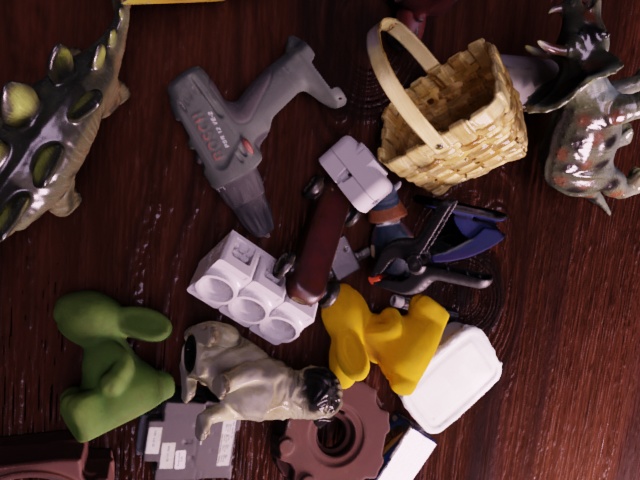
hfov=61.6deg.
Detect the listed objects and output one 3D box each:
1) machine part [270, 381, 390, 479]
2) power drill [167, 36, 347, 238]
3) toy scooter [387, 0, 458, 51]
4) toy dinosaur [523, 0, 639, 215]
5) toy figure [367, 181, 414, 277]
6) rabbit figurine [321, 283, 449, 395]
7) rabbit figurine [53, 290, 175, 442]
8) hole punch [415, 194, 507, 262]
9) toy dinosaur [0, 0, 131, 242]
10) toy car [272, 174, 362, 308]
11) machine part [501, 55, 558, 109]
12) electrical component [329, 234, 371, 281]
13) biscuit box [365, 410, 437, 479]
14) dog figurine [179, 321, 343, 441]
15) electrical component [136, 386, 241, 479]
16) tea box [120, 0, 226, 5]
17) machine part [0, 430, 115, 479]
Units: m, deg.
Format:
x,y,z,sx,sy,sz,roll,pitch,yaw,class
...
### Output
x,y,z,sx,sy,sz,roll,pitch,yaw,class
0.017,0.277,0.779,0.179,0.056,0.179,4,79,-18,machine part
-0.069,-0.146,0.704,0.207,0.086,0.232,-37,105,-1,power drill
0.142,-0.348,0.704,0.075,0.135,0.183,7,95,-17,toy scooter
0.384,-0.143,0.783,0.192,0.131,0.404,-11,135,6,toy dinosaur
0.099,-0.019,0.783,0.064,0.058,0.154,-15,98,-20,toy figure
0.072,0.137,0.770,0.173,0.122,0.162,34,64,3,rabbit figurine
-0.260,0.137,0.665,0.159,0.121,0.170,-21,90,-17,rabbit figurine
0.198,-0.013,0.780,0.116,0.142,0.092,7,95,-5,hole punch
-0.310,-0.079,0.569,0.105,0.199,0.471,26,88,-17,toy dinosaur
-0.001,-0.002,0.723,0.089,0.053,0.202,31,52,-19,toy car
0.294,-0.235,0.801,0.243,0.079,0.079,-3,99,-17,machine part
0.027,0.023,0.784,0.094,0.021,0.063,-28,105,-11,electrical component
0.093,0.373,0.840,0.062,0.059,0.202,38,86,-20,biscuit box
-0.077,0.175,0.721,0.190,0.172,0.121,7,132,-35,dog figurine
-0.181,0.263,0.737,0.134,0.058,0.114,10,94,-18,electrical component
-0.156,-0.324,0.602,0.169,0.068,0.098,-34,111,-52,tea box
-0.366,0.355,0.677,0.201,0.087,0.200,0,99,-16,machine part
